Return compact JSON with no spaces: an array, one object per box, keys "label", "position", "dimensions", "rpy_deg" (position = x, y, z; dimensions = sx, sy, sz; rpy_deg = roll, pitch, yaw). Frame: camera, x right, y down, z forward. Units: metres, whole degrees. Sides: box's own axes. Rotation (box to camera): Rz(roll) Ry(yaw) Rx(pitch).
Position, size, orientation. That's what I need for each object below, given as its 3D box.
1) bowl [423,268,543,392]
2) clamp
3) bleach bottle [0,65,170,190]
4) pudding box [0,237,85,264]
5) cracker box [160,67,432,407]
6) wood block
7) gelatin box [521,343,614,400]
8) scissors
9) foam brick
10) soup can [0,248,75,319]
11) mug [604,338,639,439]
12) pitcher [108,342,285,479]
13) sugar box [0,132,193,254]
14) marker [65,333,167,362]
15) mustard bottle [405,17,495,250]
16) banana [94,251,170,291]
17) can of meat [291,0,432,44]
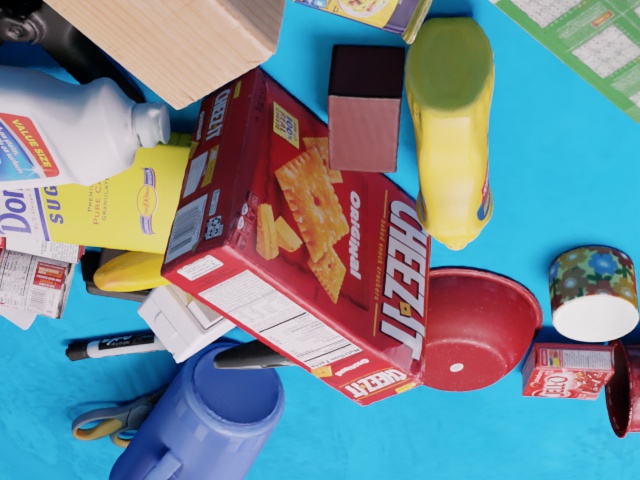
[{"label":"bowl","position":[0.125,0.094,0.984],"dimensions":[0.162,0.055,0.162],"rpy_deg":[4,143,3]},{"label":"clamp","position":[-0.211,-0.152,0.728],"dimensions":[0.164,0.036,0.210],"rpy_deg":[3,146,3]},{"label":"bleach bottle","position":[-0.231,-0.084,0.741],"dimensions":[0.251,0.068,0.102],"rpy_deg":[-1,124,7]},{"label":"pudding box","position":[-0.248,-0.029,0.890],"dimensions":[0.113,0.039,0.090],"rpy_deg":[12,140,-10]},{"label":"cracker box","position":[-0.005,0.001,0.793],"dimensions":[0.072,0.164,0.213],"rpy_deg":[-25,133,36]},{"label":"wood block","position":[-0.120,-0.184,0.632],"dimensions":[0.091,0.090,0.205],"rpy_deg":[-23,134,33]},{"label":"gelatin box","position":[0.234,0.127,1.017],"dimensions":[0.073,0.030,0.089],"rpy_deg":[3,154,3]},{"label":"scissors","position":[-0.187,0.193,1.187],"dimensions":[0.202,0.016,0.096],"rpy_deg":[-22,141,24]},{"label":"foam brick","position":[0.033,-0.092,0.758],"dimensions":[0.051,0.053,0.078],"rpy_deg":[3,143,3]},{"label":"soup can","position":[-0.272,0.028,0.942],"dimensions":[0.102,0.068,0.069],"rpy_deg":[13,142,-10]},{"label":"mug","position":[0.314,0.136,0.972],"dimensions":[0.081,0.093,0.117],"rpy_deg":[-1,180,1]},{"label":"pitcher","position":[-0.133,0.219,1.104],"dimensions":[0.144,0.149,0.243],"rpy_deg":[10,138,-22]},{"label":"sugar box","position":[-0.179,-0.044,0.823],"dimensions":[0.176,0.048,0.093],"rpy_deg":[5,112,-7]},{"label":"marker","position":[-0.203,0.107,1.075],"dimensions":[0.121,0.020,0.020],"rpy_deg":[-9,140,18]},{"label":"mustard bottle","position":[0.094,-0.057,0.759],"dimensions":[0.058,0.096,0.191],"rpy_deg":[-1,142,8]},{"label":"banana","position":[-0.092,0.013,0.879],"dimensions":[0.197,0.037,0.070],"rpy_deg":[-10,179,-20]},{"label":"can of meat","position":[0.033,-0.178,0.645],"dimensions":[0.084,0.057,0.102],"rpy_deg":[15,141,-8]}]
